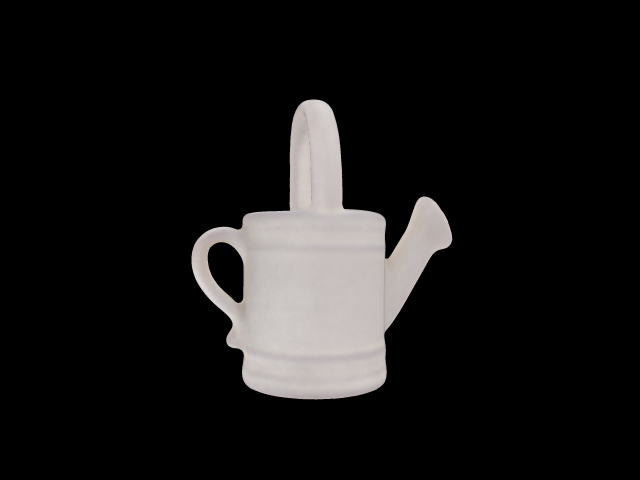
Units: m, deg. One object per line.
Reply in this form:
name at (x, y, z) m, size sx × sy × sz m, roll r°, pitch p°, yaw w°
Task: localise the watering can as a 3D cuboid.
watering can at (0.003, 0.001, 0.402) m, size 0.173 × 0.194 × 0.100 m, roll 0°, pitch 0°, yaw -32°
